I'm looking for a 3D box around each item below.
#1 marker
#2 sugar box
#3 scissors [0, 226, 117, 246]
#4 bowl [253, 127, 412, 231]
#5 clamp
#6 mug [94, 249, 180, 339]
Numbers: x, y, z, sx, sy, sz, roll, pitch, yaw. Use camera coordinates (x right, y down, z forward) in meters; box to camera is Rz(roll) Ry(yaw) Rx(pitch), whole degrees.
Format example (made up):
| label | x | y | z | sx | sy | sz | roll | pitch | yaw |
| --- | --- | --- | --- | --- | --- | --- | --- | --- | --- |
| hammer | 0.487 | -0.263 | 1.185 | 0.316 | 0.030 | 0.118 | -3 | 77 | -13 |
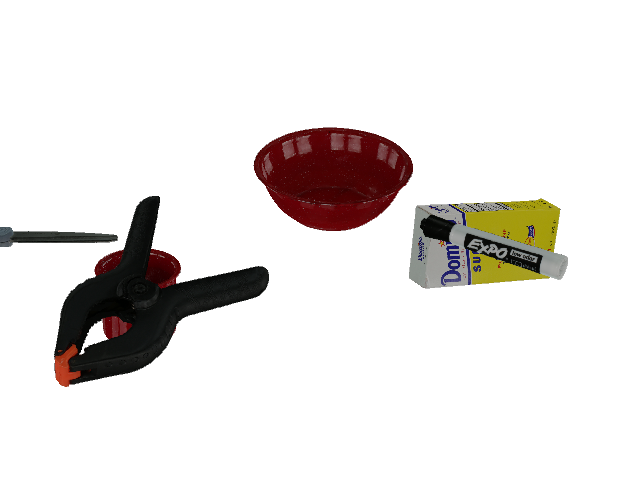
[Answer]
| label | x | y | z | sx | sy | sz | roll | pitch | yaw |
| --- | --- | --- | --- | --- | --- | --- | --- | --- | --- |
| marker | 0.132 | 0.003 | 0.828 | 0.121 | 0.020 | 0.020 | 19 | 10 | 29 |
| sugar box | 0.194 | 0.003 | 1.262 | 0.176 | 0.093 | 0.048 | -5 | 20 | -25 |
| scissors | -0.278 | 0.003 | 0.879 | 0.202 | 0.016 | 0.096 | 7 | 24 | 6 |
| bowl | 0.012 | -0.056 | 1.094 | 0.162 | 0.055 | 0.162 | 1 | 33 | -1 |
| clamp | -0.134 | 0.035 | 0.774 | 0.120 | 0.039 | 0.171 | 36 | 50 | 26 |
| mug | -0.209 | 0.061 | 1.185 | 0.093 | 0.081 | 0.117 | -22 | 36 | -40 |
